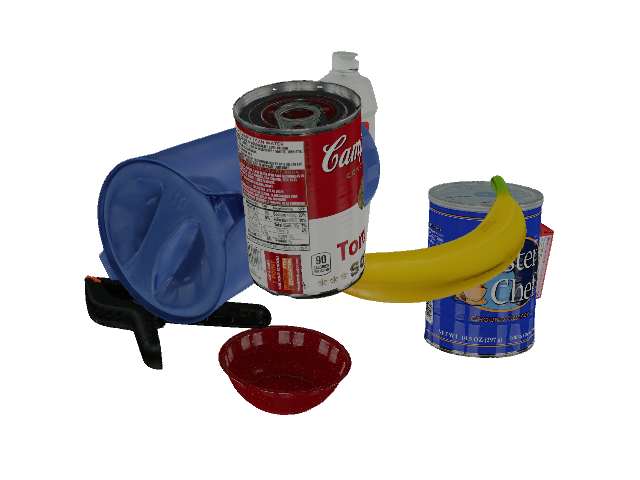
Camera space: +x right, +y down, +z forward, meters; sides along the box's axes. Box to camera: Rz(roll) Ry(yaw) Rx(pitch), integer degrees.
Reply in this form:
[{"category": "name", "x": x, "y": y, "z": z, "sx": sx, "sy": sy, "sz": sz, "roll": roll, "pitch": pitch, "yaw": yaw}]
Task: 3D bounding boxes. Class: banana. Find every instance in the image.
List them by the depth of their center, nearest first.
[{"category": "banana", "x": 0.091, "y": 0.010, "z": 0.774, "sx": 0.197, "sy": 0.037, "sz": 0.070, "roll": -25, "pitch": 48, "yaw": -38}]

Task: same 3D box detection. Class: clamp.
[{"category": "clamp", "x": -0.179, "y": 0.077, "z": 1.102, "sx": 0.210, "sy": 0.036, "sz": 0.164, "roll": 14, "pitch": 20, "yaw": 30}]

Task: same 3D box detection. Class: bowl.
[{"category": "bowl", "x": -0.044, "y": 0.165, "z": 1.304, "sx": 0.162, "sy": 0.055, "sz": 0.162, "roll": 3, "pitch": 24, "yaw": -1}]

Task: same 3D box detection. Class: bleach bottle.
[{"category": "bleach bottle", "x": 0.012, "y": -0.093, "z": 1.244, "sx": 0.102, "sy": 0.251, "sz": 0.068, "roll": -3, "pitch": 20, "yaw": -21}]

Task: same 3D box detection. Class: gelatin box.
[{"category": "gelatin box", "x": 0.224, "y": 0.014, "z": 1.210, "sx": 0.030, "sy": 0.089, "sz": 0.073, "roll": -11, "pitch": 32, "yaw": -25}]

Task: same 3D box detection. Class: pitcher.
[{"category": "pitcher", "x": -0.064, "y": -0.033, "z": 0.896, "sx": 0.149, "sy": 0.145, "sz": 0.242, "roll": 27, "pitch": 34, "yaw": 26}]

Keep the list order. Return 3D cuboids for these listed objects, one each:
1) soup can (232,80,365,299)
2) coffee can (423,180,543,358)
[{"category": "soup can", "x": -0.010, "y": -0.027, "z": 0.582, "sx": 0.068, "sy": 0.102, "sz": 0.068, "roll": -2, "pitch": 29, "yaw": 1}, {"category": "coffee can", "x": 0.148, "y": 0.024, "z": 0.977, "sx": 0.103, "sy": 0.140, "sz": 0.103, "roll": 0, "pitch": 15, "yaw": 0}]
